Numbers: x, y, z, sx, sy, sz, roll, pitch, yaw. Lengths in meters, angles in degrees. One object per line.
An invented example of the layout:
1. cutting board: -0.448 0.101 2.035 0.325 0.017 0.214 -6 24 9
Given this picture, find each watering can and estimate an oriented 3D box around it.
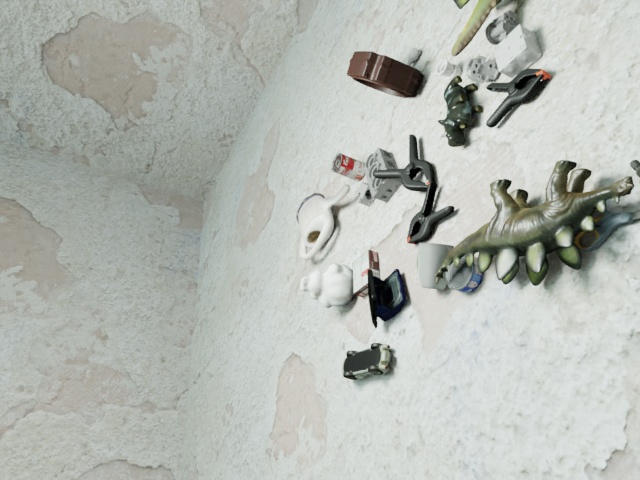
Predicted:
1. watering can: 0.006 -0.092 1.823 0.342 0.103 0.229 -60 27 26

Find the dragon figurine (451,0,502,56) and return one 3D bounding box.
1. dragon figurine: 0.459 -0.629 1.236 0.241 0.121 0.416 -9 57 54

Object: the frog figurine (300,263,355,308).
1. frog figurine: 0.027 0.133 1.559 0.136 0.158 0.124 -68 26 8
